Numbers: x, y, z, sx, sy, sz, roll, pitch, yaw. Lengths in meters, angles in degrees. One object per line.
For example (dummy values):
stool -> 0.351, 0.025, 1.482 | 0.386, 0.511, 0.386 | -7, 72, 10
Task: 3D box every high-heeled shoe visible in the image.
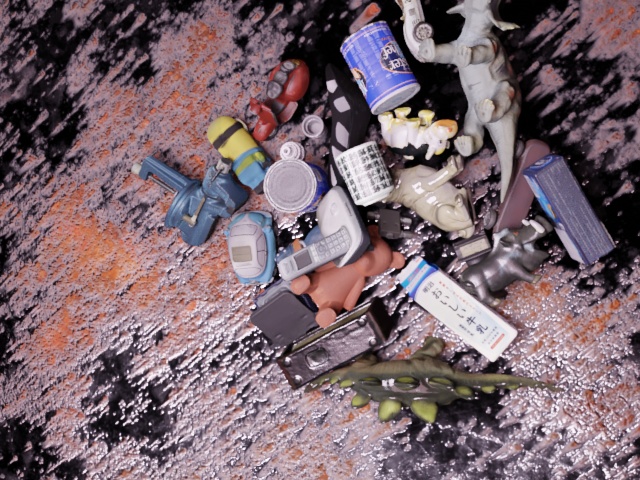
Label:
high-heeled shoe -> 0.035, -0.220, 1.080 | 0.145, 0.086, 0.249 | -38, 66, 34

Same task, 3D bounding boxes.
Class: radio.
radio -> 0.029, 0.204, 1.070 | 0.230, 0.131, 0.073 | -32, 89, 13

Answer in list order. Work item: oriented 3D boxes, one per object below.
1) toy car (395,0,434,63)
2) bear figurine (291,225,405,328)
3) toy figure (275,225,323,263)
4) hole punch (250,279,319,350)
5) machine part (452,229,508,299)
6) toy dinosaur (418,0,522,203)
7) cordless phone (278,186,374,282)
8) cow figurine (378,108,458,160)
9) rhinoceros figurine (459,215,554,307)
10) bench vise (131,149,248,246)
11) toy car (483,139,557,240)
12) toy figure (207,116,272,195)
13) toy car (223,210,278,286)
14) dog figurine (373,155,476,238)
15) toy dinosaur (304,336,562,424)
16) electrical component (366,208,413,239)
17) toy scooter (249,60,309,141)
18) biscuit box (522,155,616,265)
toy car -> 0.174, -0.437, 1.025 | 0.056, 0.073, 0.201 | -15, 90, 10
bear figurine -> 0.061, 0.066, 1.058 | 0.196, 0.132, 0.120 | -38, 83, 18
toy figure -> -0.020, 0.013, 1.104 | 0.154, 0.064, 0.057 | -31, 95, 12
hole punch -> -0.074, 0.147, 1.124 | 0.142, 0.092, 0.115 | -37, 114, 10
machine part -> 0.316, 0.056, 1.044 | 0.084, 0.039, 0.139 | -26, 86, 5
toy dinosaur -> 0.308, -0.286, 0.978 | 0.192, 0.131, 0.404 | -29, 108, -29
cordless phone -> -0.002, -0.004, 1.020 | 0.184, 0.088, 0.147 | -26, 58, 6
cow figurine -> 0.184, -0.188, 1.000 | 0.068, 0.168, 0.098 | -24, 121, -25
rhinoceros figurine -> 0.344, 0.036, 0.978 | 0.190, 0.073, 0.112 | -41, 86, 11
bench vise -> -0.279, -0.106, 1.108 | 0.241, 0.129, 0.223 | 33, 134, 2
toy car -> 0.375, -0.090, 1.012 | 0.089, 0.053, 0.202 | 17, 99, -9
toy figure -> -0.159, -0.177, 1.110 | 0.082, 0.089, 0.180 | -35, 83, 8
toy car -> -0.149, 0.019, 1.115 | 0.109, 0.103, 0.161 | -3, 91, 14
dog figurine -> 0.191, -0.071, 1.041 | 0.191, 0.121, 0.172 | -15, 82, 26
toy dinosaur -> 0.187, 0.265, 1.003 | 0.472, 0.198, 0.105 | -10, 99, 16
electrical component -> 0.137, -0.031, 1.063 | 0.094, 0.021, 0.063 | 11, 52, -8
toy scooter -> -0.088, -0.282, 1.065 | 0.075, 0.135, 0.183 | 32, 99, 10
biscuit box -> 0.446, -0.056, 0.967 | 0.063, 0.059, 0.202 | -33, 101, 3
